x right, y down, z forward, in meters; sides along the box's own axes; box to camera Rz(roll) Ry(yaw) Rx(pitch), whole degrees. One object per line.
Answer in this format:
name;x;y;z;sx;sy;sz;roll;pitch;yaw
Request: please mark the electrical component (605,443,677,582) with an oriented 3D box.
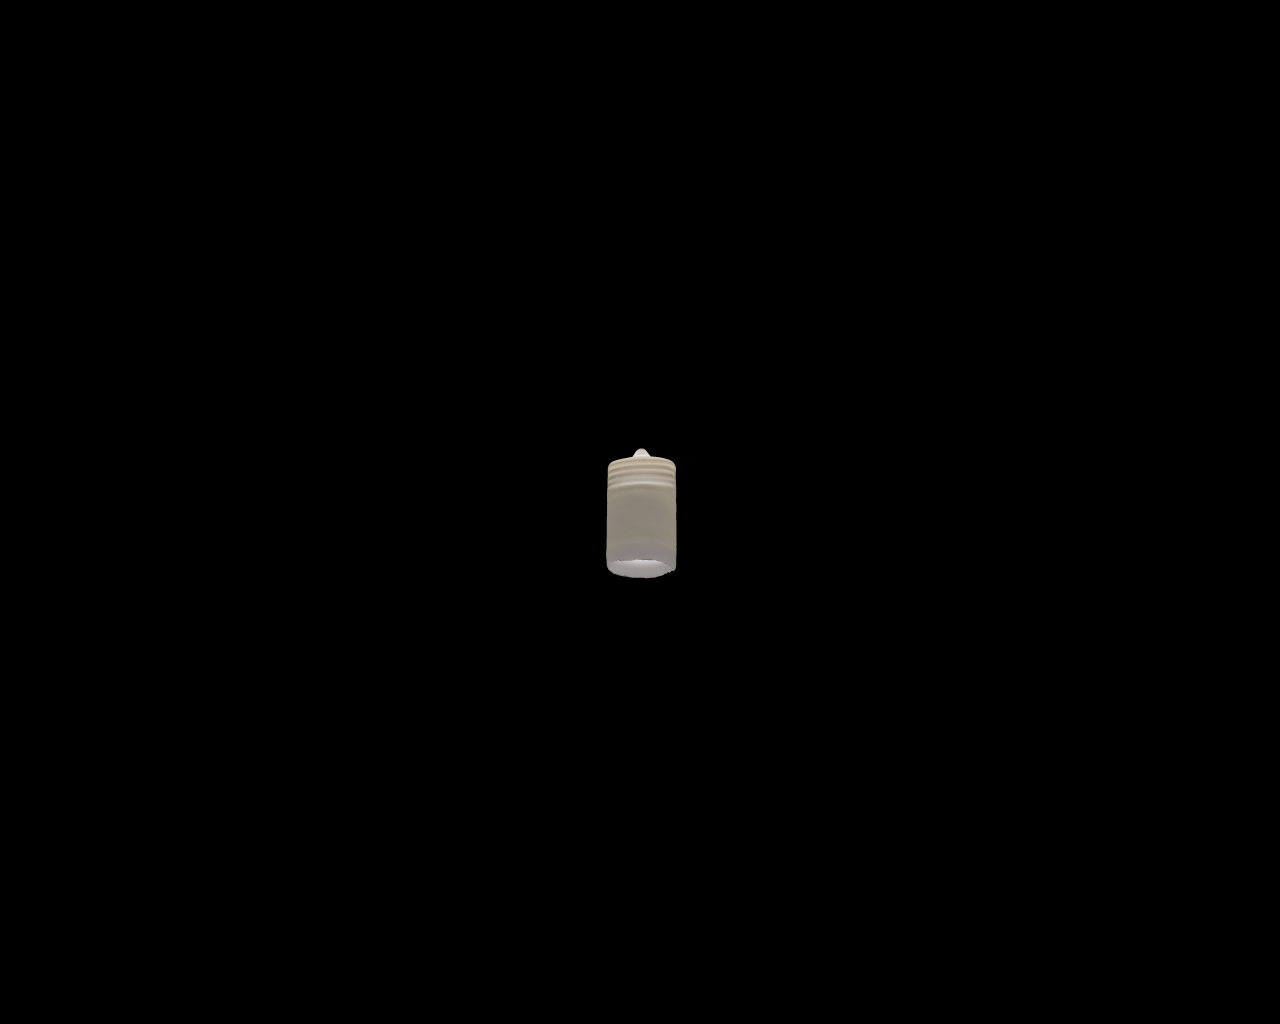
electrical component;0.001;-0.003;0.650;0.043;0.081;0.043;0;-20;0
